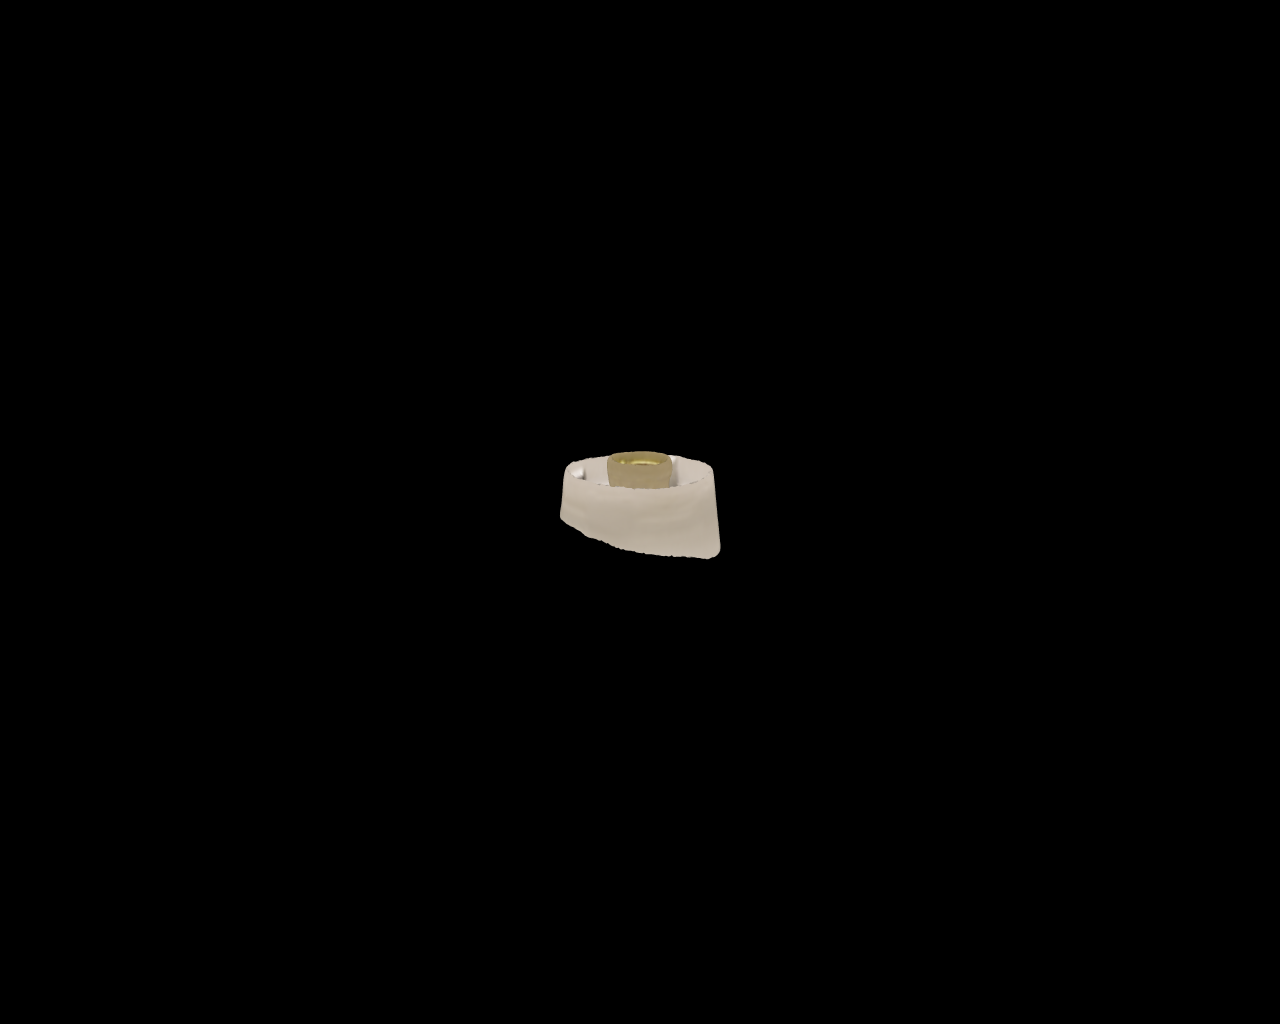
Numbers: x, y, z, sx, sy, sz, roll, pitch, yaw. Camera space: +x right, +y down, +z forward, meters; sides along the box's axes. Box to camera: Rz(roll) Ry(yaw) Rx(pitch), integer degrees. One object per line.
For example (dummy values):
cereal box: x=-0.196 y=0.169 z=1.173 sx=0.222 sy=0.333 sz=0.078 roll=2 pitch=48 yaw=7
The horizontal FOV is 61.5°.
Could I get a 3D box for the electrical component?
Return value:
electrical component: x=0.001 y=-0.003 z=0.650 sx=0.099 sy=0.064 sz=0.099 roll=0 pitch=15 yaw=0
